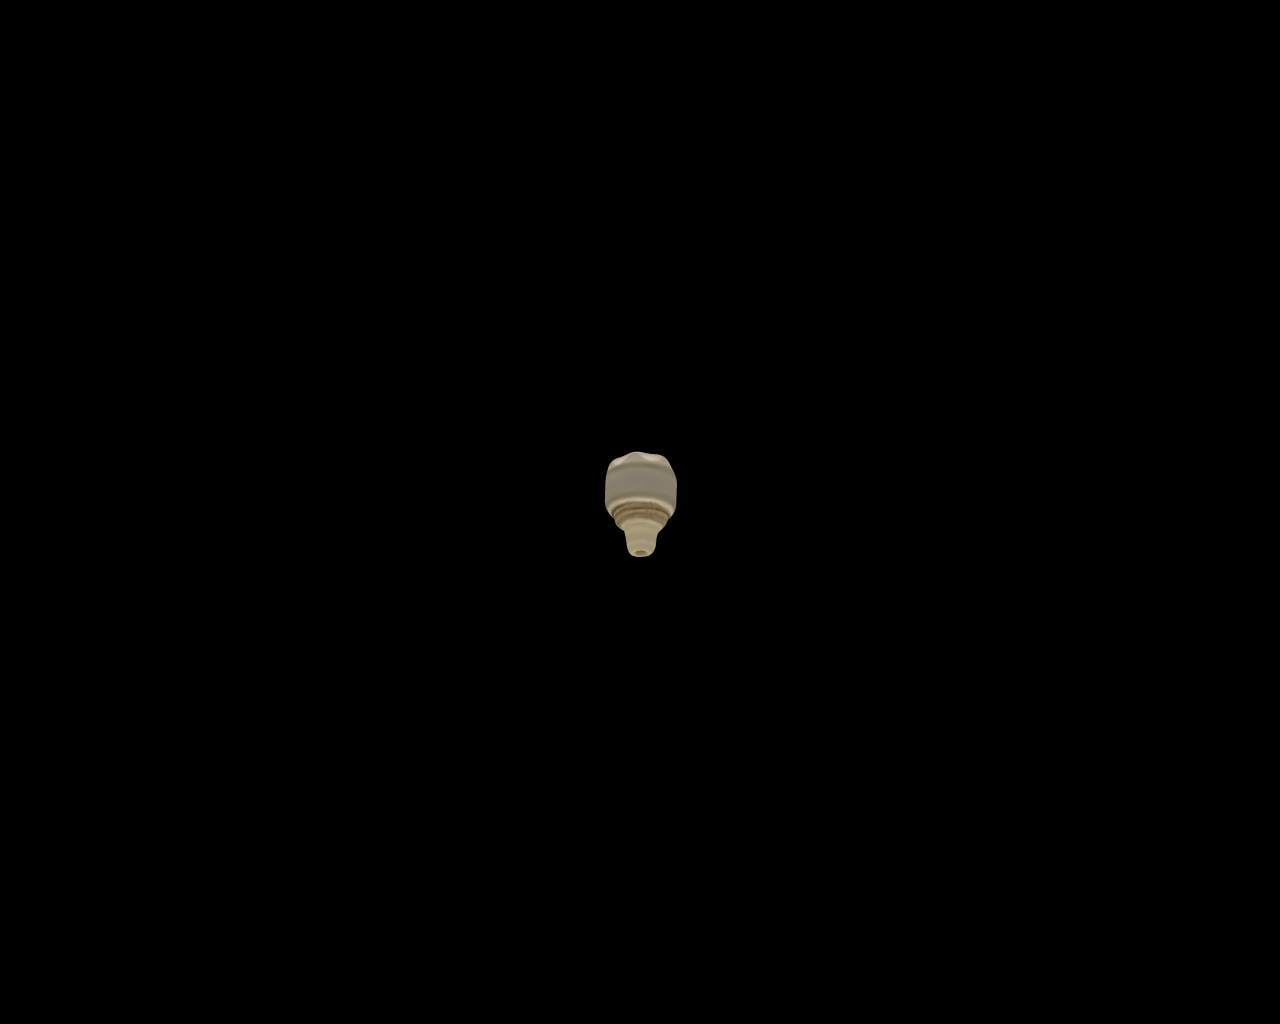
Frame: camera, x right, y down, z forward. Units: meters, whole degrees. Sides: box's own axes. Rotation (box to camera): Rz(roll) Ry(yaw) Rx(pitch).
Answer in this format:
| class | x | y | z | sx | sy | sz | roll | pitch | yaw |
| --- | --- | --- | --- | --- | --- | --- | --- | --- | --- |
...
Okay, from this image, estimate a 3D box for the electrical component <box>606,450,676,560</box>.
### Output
| class | x | y | z | sx | sy | sz | roll | pitch | yaw |
| --- | --- | --- | --- | --- | --- | --- | --- | --- | --- |
| electrical component | 0.001 | -0.003 | 0.650 | 0.043 | 0.062 | 0.043 | 0 | -24 | 0 |
